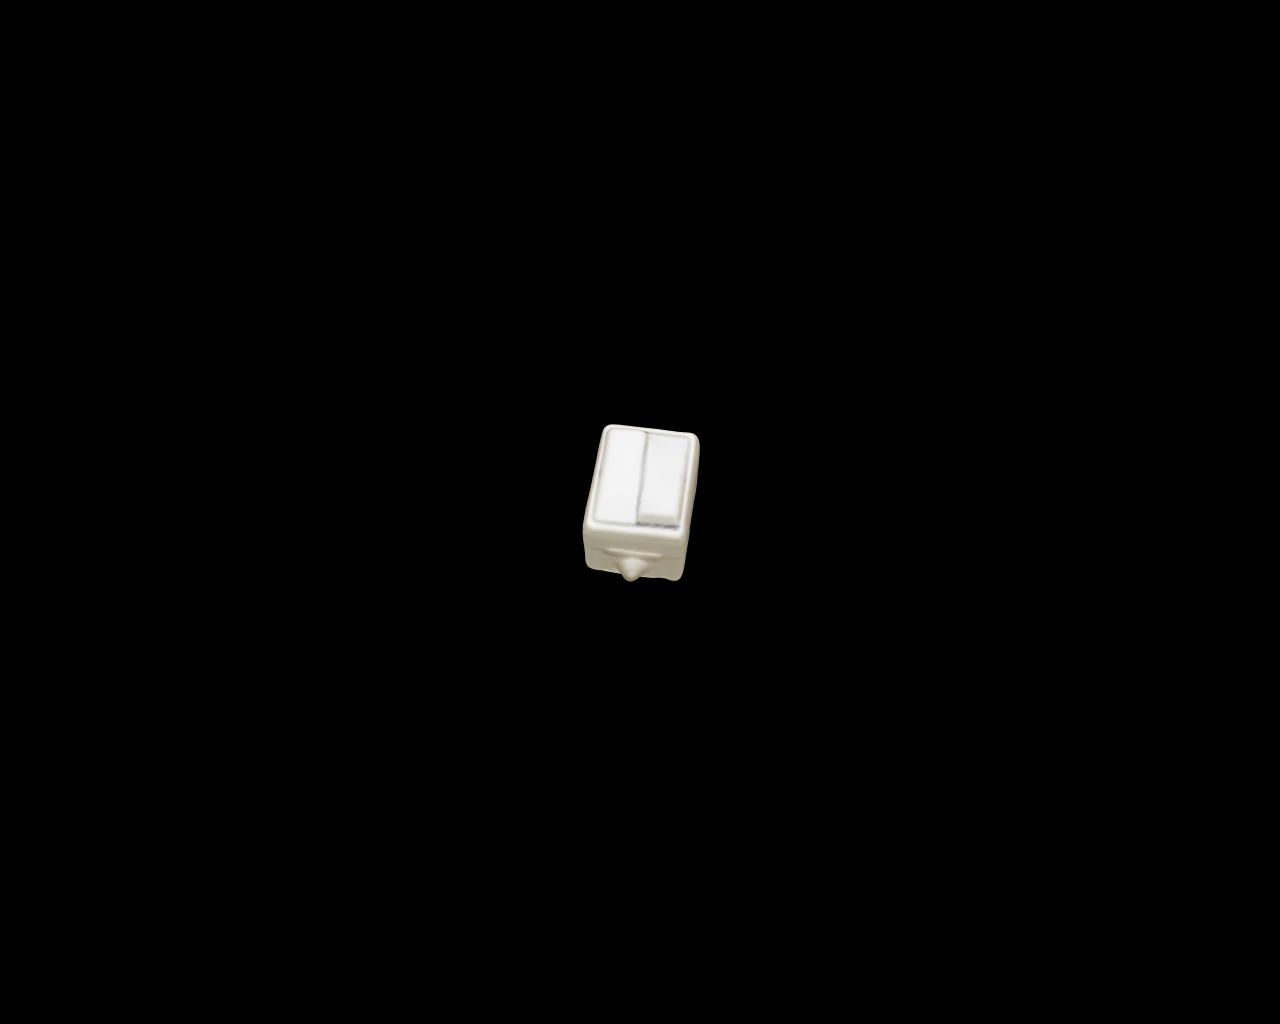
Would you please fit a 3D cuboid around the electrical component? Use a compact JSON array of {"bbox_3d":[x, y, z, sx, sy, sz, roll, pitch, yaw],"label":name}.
[{"bbox_3d":[0.001,-0.003,0.650,0.062,0.096,0.061,7,-32,5],"label":"electrical component"}]
